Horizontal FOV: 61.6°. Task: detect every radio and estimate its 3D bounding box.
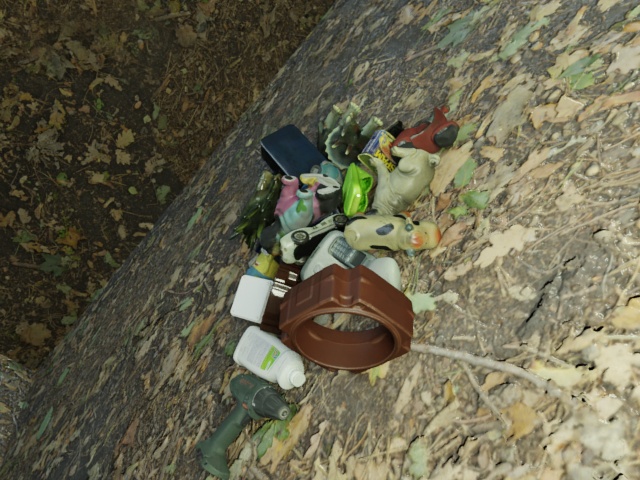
[{"bbox_3d":[-0.071,-0.229,1.577,0.131,0.073,0.230,-30,60,-19],"label":"radio"}]

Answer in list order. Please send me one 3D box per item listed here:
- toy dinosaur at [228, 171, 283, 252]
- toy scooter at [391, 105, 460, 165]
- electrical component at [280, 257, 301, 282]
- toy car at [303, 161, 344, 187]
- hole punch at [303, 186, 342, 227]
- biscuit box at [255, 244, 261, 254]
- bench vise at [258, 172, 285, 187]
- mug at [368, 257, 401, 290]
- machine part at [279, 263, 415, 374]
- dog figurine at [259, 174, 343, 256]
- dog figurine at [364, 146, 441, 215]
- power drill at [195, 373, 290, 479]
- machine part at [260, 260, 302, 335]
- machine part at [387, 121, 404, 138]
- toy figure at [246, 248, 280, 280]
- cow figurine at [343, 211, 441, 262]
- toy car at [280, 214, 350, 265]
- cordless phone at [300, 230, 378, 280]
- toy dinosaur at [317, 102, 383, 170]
[{"bbox_3d":[-0.158,-0.082,1.468,0.198,0.105,0.471,-66,4,-34],"label":"toy dinosaur"},{"bbox_3d":[0.249,-0.250,1.252,0.184,0.075,0.135,-19,41,45],"label":"toy scooter"},{"bbox_3d":[-0.047,0.049,1.378,0.115,0.058,0.134,-38,28,23],"label":"electrical component"},{"bbox_3d":[0.008,-0.128,1.467,0.161,0.109,0.103,-51,55,12],"label":"toy car"},{"bbox_3d":[-0.019,-0.085,1.387,0.142,0.115,0.092,-29,-2,19],"label":"hole punch"},{"bbox_3d":[-0.113,-0.014,1.520,0.202,0.059,0.063,-39,26,52],"label":"biscuit box"},{"bbox_3d":[-0.099,-0.188,1.679,0.223,0.129,0.241,-47,7,28],"label":"bench vise"},{"bbox_3d":[0.109,0.088,1.039,0.110,0.080,0.107,-14,35,36],"label":"mug"},{"bbox_3d":[0.045,0.143,0.930,0.201,0.201,0.087,-33,35,34],"label":"machine part"},{"bbox_3d":[-0.050,-0.045,1.302,0.109,0.191,0.219,43,128,37],"label":"dog figurine"},{"bbox_3d":[0.177,-0.090,1.161,0.172,0.121,0.190,-23,52,50],"label":"dog figurine"},{"bbox_3d":[-0.165,0.383,1.116,0.207,0.086,0.232,-60,26,-5],"label":"power drill"},{"bbox_3d":[-0.089,0.133,1.249,0.179,0.056,0.179,7,-80,-90],"label":"machine part"},{"bbox_3d":[0.182,-0.258,1.418,0.084,0.039,0.139,-23,36,38],"label":"machine part"},{"bbox_3d":[-0.148,0.084,1.477,0.082,0.089,0.180,32,94,45],"label":"toy figure"},{"bbox_3d":[0.140,-0.013,1.057,0.195,0.085,0.127,2,16,24],"label":"cow figurine"},{"bbox_3d":[-0.003,-0.004,1.254,0.202,0.073,0.056,-23,40,-28],"label":"toy car"},{"bbox_3d":[0.051,0.069,1.163,0.146,0.088,0.184,-54,29,-3],"label":"cordless phone"},{"bbox_3d":[0.053,-0.299,1.608,0.192,0.131,0.405,-56,19,-10],"label":"toy dinosaur"}]
